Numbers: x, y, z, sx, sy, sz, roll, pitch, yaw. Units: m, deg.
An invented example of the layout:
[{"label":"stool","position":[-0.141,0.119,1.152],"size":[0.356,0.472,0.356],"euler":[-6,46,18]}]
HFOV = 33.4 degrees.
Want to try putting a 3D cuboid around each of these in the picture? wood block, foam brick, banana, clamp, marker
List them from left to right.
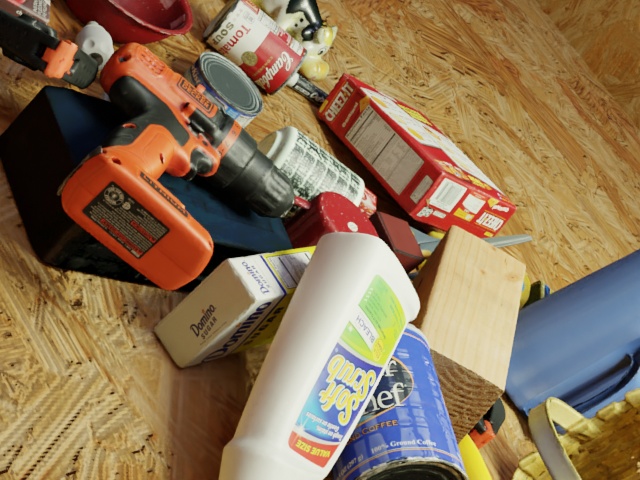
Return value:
[{"label":"clamp","position":[-0.217,-0.149,0.827],"size":[0.164,0.036,0.210],"euler":[26,3,-39]},{"label":"marker","position":[0.000,-0.176,1.320],"size":[0.121,0.020,0.020],"euler":[29,32,-35]},{"label":"foam brick","position":[0.054,0.018,1.067],"size":[0.051,0.078,0.053],"euler":[18,41,-48]},{"label":"wood block","position":[0.127,0.087,1.023],"size":[0.090,0.091,0.206],"euler":[29,35,-2]},{"label":"clamp","position":[0.141,0.136,1.086],"size":[0.120,0.039,0.171],"euler":[27,28,-15]},{"label":"banana","position":[0.157,0.256,0.948],"size":[0.198,0.037,0.069],"euler":[62,10,23]}]

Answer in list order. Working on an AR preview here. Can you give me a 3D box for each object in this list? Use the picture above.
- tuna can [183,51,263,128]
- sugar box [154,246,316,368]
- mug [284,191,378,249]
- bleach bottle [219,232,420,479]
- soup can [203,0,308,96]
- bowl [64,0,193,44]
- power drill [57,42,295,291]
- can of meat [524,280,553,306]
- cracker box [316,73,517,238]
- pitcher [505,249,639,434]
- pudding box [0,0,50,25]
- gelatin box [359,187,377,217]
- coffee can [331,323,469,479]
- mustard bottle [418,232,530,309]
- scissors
[{"label":"tuna can","position":[-0.102,-0.154,1.111],"size":[0.086,0.034,0.086],"euler":[37,28,-24]},{"label":"sugar box","position":[-0.043,0.049,0.853],"size":[0.048,0.093,0.176],"euler":[54,27,12]},{"label":"mug","position":[-0.006,0.001,0.988],"size":[0.117,0.082,0.093],"euler":[40,27,-18]},{"label":"bleach bottle","position":[-0.007,0.118,0.762],"size":[0.102,0.068,0.250],"euler":[59,45,-41]},{"label":"soup can","position":[-0.074,-0.222,1.212],"size":[0.102,0.069,0.068],"euler":[38,27,-19]},{"label":"bowl","position":[-0.204,-0.246,1.054],"size":[0.162,0.055,0.162],"euler":[36,28,-24]},{"label":"power drill","position":[-0.100,-0.045,0.777],"size":[0.184,0.057,0.187],"euler":[39,27,-16]},{"label":"can of meat","position":[0.287,0.109,1.329],"size":[0.084,0.058,0.102],"euler":[41,26,-11]},{"label":"cracker box","position":[0.114,-0.095,1.282],"size":[0.163,0.072,0.214],"euler":[18,25,-48]},{"label":"pitcher","position":[0.313,0.103,1.161],"size":[0.144,0.243,0.149],"euler":[-2,62,-60]},{"label":"pudding box","position":[-0.283,-0.233,0.933],"size":[0.089,0.039,0.113],"euler":[29,32,-35]},{"label":"gelatin box","position":[0.021,-0.048,1.161],"size":[0.089,0.030,0.073],"euler":[39,27,-19]},{"label":"coffee can","position":[0.053,0.148,0.852],"size":[0.102,0.103,0.140],"euler":[30,31,-34]},{"label":"mustard bottle","position":[0.197,0.046,1.271],"size":[0.191,0.058,0.096],"euler":[15,29,-49]},{"label":"scissors","position":[0.134,-0.002,1.187],"size":[0.201,0.016,0.096],"euler":[-19,49,-31]}]
